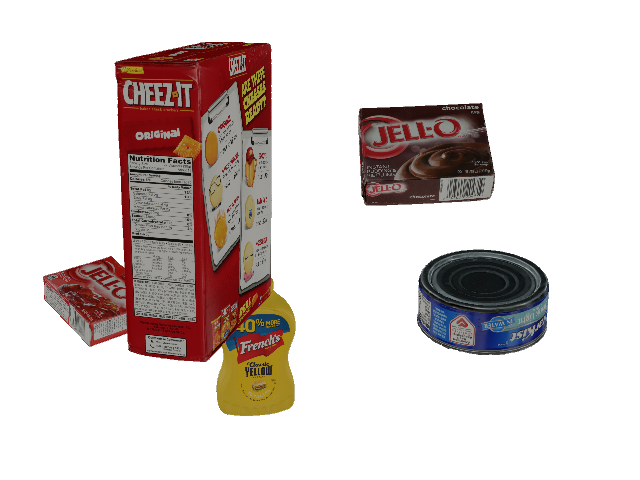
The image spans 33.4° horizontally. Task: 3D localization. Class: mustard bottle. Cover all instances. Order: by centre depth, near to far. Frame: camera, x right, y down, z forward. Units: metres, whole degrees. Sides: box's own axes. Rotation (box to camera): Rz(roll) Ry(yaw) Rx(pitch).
[{"bbox_3d":[-0.079,0.118,1.308,0.096,0.192,0.058,-2,19,-10],"label":"mustard bottle"}]

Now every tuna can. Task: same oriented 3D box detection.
[{"bbox_3d":[0.107,0.039,0.702,0.086,0.034,0.086,-1,26,0],"label":"tuna can"}]

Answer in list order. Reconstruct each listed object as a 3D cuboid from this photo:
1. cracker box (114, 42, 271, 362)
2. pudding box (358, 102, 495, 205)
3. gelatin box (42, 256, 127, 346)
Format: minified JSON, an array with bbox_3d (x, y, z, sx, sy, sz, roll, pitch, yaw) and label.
[{"bbox_3d":[-0.091,-0.037,0.809,0.072,0.214,0.164,4,15,14],"label":"cracker box"},{"bbox_3d":[0.091,-0.076,0.934,0.113,0.090,0.039,-1,-39,-1],"label":"pudding box"},{"bbox_3d":[-0.201,0.053,0.977,0.073,0.030,0.089,-18,39,-36],"label":"gelatin box"}]
